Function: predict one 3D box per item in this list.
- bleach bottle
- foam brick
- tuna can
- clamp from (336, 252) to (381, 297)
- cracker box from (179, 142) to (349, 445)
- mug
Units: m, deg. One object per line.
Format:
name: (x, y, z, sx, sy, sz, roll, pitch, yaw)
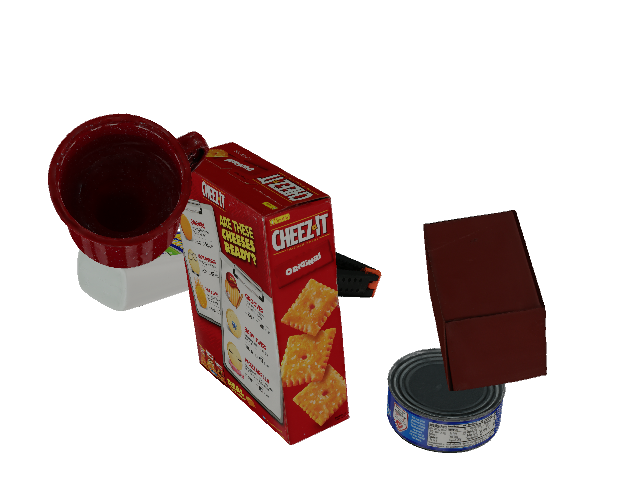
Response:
bleach bottle: (-0.170, 0.021, 1.330, 0.103, 0.068, 0.250, 25, 28, 38)
foam brick: (0.085, 0.030, 0.556, 0.051, 0.053, 0.078, -8, 41, 3)
tuna can: (0.092, 0.118, 0.788, 0.086, 0.034, 0.086, 1, 29, -1)
clamp: (-0.038, 0.024, 1.113, 0.210, 0.036, 0.164, 17, 18, -6)
cracker box: (-0.051, 0.041, 0.913, 0.072, 0.214, 0.164, -20, 30, -28)
mug: (-0.127, -0.036, 0.739, 0.117, 0.093, 0.081, -38, -8, -17)
